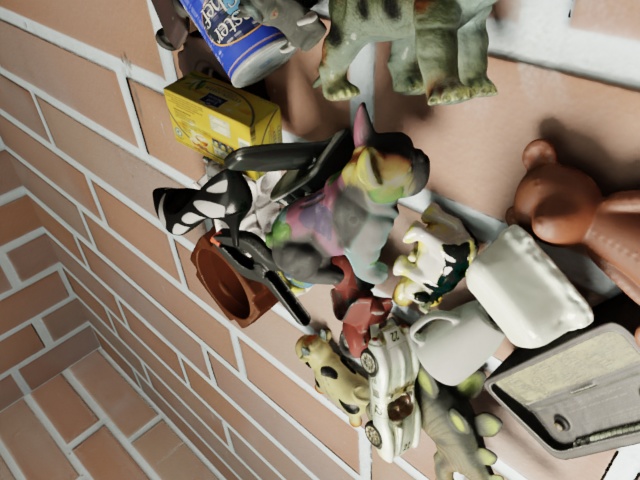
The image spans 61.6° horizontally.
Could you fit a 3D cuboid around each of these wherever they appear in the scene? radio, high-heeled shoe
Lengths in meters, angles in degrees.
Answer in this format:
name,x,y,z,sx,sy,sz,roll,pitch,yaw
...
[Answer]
name,x,y,z,sx,sy,sz,roll,pitch,yaw
radio,0.303,0.158,0.596,0.131,0.073,0.229,48,148,11
high-heeled shoe,-0.197,-0.078,0.829,0.249,0.086,0.145,25,134,31

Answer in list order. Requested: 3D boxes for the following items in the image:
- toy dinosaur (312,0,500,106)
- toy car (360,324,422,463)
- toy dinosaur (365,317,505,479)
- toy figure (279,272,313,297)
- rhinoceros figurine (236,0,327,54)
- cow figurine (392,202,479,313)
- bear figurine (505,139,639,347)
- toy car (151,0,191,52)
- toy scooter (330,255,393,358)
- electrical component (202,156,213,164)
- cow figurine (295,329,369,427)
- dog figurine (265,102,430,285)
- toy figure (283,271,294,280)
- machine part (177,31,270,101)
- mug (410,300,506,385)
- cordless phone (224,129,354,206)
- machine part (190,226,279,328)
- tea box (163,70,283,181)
name,x,y,z,sx,sy,sz,roll,pitch,yaw
toy dinosaur,0.082,-0.228,0.505,0.405,0.131,0.192,22,119,51
toy car,0.103,0.213,0.750,0.056,0.073,0.201,19,119,51
toy dinosaur,0.154,0.226,0.834,0.472,0.105,0.198,43,138,27
toy figure,-0.035,0.044,0.928,0.089,0.082,0.180,68,158,14
rhinoceros figurine,-0.065,-0.302,0.617,0.190,0.112,0.073,44,145,-12
cow figurine,0.150,0.041,0.700,0.098,0.068,0.167,32,143,22
bear figurine,0.250,-0.005,0.473,0.196,0.132,0.120,29,128,26
toy car,-0.230,-0.374,0.796,0.089,0.053,0.202,-38,73,43
toy scooter,0.058,0.073,0.774,0.135,0.075,0.184,122,146,-65
electrical component,-0.171,-0.148,0.960,0.102,0.045,0.078,16,130,45
cow figurine,0.025,0.256,1.040,0.195,0.085,0.127,40,151,27
dog figurine,0.026,-0.049,0.631,0.192,0.108,0.219,0,141,1
toy figure,-0.002,-0.001,0.772,0.058,0.154,0.064,43,147,14
machine part,-0.153,-0.244,0.840,0.180,0.056,0.179,34,143,30
mug,0.180,0.121,0.701,0.109,0.081,0.107,34,122,-13
cordless phone,-0.053,-0.092,0.723,0.147,0.184,0.088,-21,77,56
machine part,-0.173,0.072,1.126,0.201,0.087,0.201,52,146,5
tea box,-0.138,-0.167,0.778,0.170,0.068,0.098,30,143,24
